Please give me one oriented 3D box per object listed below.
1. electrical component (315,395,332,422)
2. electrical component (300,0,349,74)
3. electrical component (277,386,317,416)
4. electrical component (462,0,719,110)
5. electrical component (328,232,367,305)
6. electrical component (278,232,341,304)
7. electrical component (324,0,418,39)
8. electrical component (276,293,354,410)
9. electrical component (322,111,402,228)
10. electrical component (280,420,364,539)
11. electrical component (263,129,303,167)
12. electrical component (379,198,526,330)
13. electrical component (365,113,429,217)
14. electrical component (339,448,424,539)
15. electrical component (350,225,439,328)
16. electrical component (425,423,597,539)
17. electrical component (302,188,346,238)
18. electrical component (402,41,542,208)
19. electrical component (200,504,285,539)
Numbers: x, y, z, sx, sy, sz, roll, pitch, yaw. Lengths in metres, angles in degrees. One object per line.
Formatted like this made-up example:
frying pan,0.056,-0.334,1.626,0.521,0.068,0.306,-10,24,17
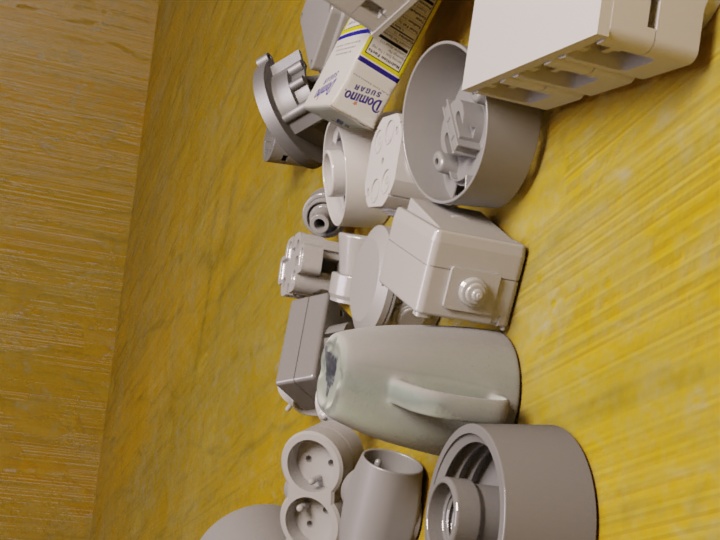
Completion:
electrical component,-0.003,0.102,0.828,0.062,0.048,0.048,-9,72,62
electrical component,-0.016,-0.238,1.024,0.113,0.057,0.078,-102,28,-49
electrical component,-0.049,0.096,0.961,0.079,0.044,0.077,-52,32,39
electrical component,0.117,-0.141,0.558,0.150,0.062,0.089,178,101,-72
electrical component,0.000,0.000,0.870,0.045,0.045,0.055,-160,80,-72
electrical component,-0.035,0.000,0.956,0.078,0.057,0.058,153,126,-68
electrical component,0.047,-0.263,0.732,0.186,0.060,0.105,-36,43,35
electrical component,-0.020,0.064,0.883,0.076,0.047,0.083,-13,49,28
electrical component,0.003,-0.085,0.914,0.099,0.064,0.099,176,90,-76
electrical component,-0.022,0.183,0.825,0.074,0.052,0.138,-11,-75,-64
electrical component,-0.076,-0.141,1.173,0.055,0.047,0.055,-170,90,-72
electrical component,0.059,-0.005,0.664,0.096,0.062,0.061,-139,61,-70
electrical component,0.039,-0.074,0.778,0.080,0.051,0.080,-170,90,-72
electrical component,0.010,0.162,0.754,0.079,0.044,0.077,-138,60,-70
electrical component,0.027,0.011,0.772,0.080,0.051,0.080,-170,90,-72
electrical component,0.069,0.131,0.561,0.108,0.060,0.108,-170,90,-73
electrical component,-0.031,-0.049,0.975,0.062,0.043,0.043,-64,-9,-71
electrical component,0.069,-0.088,0.673,0.099,0.064,0.099,-170,90,-72
electrical component,-0.080,0.256,0.888,0.060,0.108,0.108,-131,53,-60
